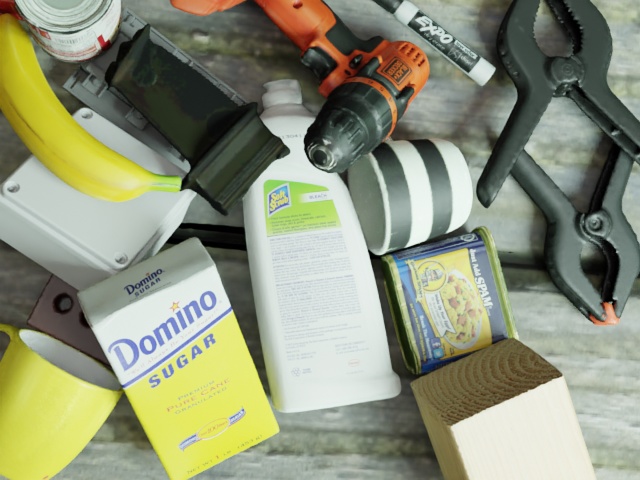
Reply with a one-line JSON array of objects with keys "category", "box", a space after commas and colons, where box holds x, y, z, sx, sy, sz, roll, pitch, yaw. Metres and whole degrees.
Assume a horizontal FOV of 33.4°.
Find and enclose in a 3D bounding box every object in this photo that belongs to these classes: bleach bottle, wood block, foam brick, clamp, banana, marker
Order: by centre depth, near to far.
[{"category": "banana", "box": [-0.187, -0.088, 0.753, 0.198, 0.069, 0.037, 45, 123, 14]}, {"category": "wood block", "box": [0.151, 0.191, 0.793, 0.090, 0.090, 0.206, -23, 107, -8]}, {"category": "foam brick", "box": [-0.171, 0.057, 0.802, 0.078, 0.051, 0.053, 27, 84, -6]}, {"category": "bleach bottle", "box": [-0.005, 0.001, 0.822, 0.102, 0.068, 0.251, -7, 86, -10]}, {"category": "clamp", "box": [0.202, -0.124, 0.850, 0.164, 0.036, 0.210, 2, 76, -6]}, {"category": "clamp", "box": [0.205, -0.016, 0.863, 0.120, 0.039, 0.171, -1, 81, -1]}, {"category": "marker", "box": [0.089, -0.169, 0.863, 0.121, 0.020, 0.020, 37, 83, -4]}]

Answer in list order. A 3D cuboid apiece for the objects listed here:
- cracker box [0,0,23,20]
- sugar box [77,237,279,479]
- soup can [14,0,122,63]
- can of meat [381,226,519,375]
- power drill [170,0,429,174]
[{"category": "cracker box", "box": [-0.288, -0.260, 0.791, 0.213, 0.072, 0.164, 8, 88, -8]}, {"category": "sugar box", "box": [-0.097, 0.091, 0.764, 0.093, 0.048, 0.176, -27, 132, -11]}, {"category": "soup can", "box": [-0.169, -0.162, 0.720, 0.068, 0.102, 0.068, 0, 89, -9]}, {"category": "can of meat", "box": [0.100, 0.049, 0.836, 0.084, 0.057, 0.102, -14, 90, -7]}, {"category": "power drill", "box": [-0.016, -0.142, 0.787, 0.187, 0.184, 0.057, 41, 126, -1]}]
